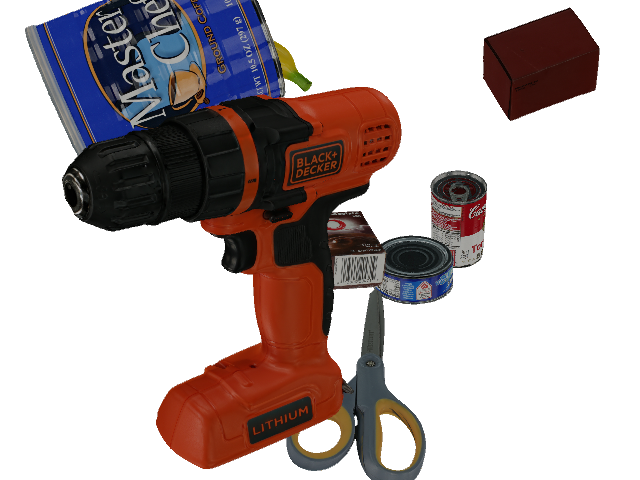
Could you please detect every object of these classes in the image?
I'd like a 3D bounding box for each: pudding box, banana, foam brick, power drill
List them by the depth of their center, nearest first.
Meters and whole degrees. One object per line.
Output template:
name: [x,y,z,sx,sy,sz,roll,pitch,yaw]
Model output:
power drill: [-0.042,0.020,0.538,0.184,0.188,0.057,-16,35,-36]
foam brick: [0.177,-0.142,0.860,0.078,0.051,0.053,-20,-33,-5]
pudding box: [-0.007,0.009,0.952,0.113,0.039,0.090,-1,27,-13]
banana: [-0.103,-0.182,1.091,0.197,0.070,0.037,-8,-40,-30]

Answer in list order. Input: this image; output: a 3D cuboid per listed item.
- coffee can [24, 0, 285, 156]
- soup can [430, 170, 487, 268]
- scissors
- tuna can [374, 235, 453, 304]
coffee can: [-0.107,-0.116,0.701,0.140,0.103,0.103,-23,3,-7]
soup can: [0.169,-0.025,1.314,0.068,0.102,0.068,-2,37,2]
scissors: [0.016,0.094,0.723,0.096,0.016,0.202,-4,32,-9]
tuna can: [0.097,0.030,1.119,0.086,0.034,0.086,-2,31,1]
